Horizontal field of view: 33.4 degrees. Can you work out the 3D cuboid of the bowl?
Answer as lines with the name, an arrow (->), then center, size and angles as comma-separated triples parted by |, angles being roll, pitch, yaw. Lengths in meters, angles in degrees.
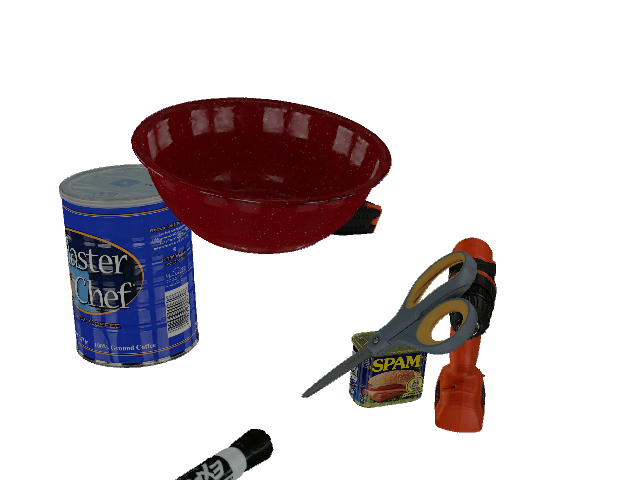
bowl -> -0.038, -0.037, 0.673 | 0.162, 0.055, 0.162 | 5, 27, -3

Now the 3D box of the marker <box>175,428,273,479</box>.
marker -> -0.062, 0.124, 0.541 | 0.020, 0.020, 0.120 | 0, 14, 32

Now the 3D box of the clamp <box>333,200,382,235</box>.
clamp -> -0.030, -0.037, 1.066 | 0.209, 0.036, 0.165 | 14, 20, -20

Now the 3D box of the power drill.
power drill -> 0.158, 0.110, 1.154 | 0.057, 0.188, 0.184 | 7, 25, 8

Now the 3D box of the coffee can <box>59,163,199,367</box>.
coffee can -> -0.153, 0.018, 0.868 | 0.103, 0.140, 0.103 | -1, 19, 0

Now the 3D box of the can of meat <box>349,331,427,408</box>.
can of meat -> 0.089, 0.168, 1.404 | 0.102, 0.084, 0.057 | -4, 25, -19

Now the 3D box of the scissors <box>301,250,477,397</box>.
scissors -> 0.059, 0.092, 0.877 | 0.016, 0.202, 0.096 | 32, 20, -30
